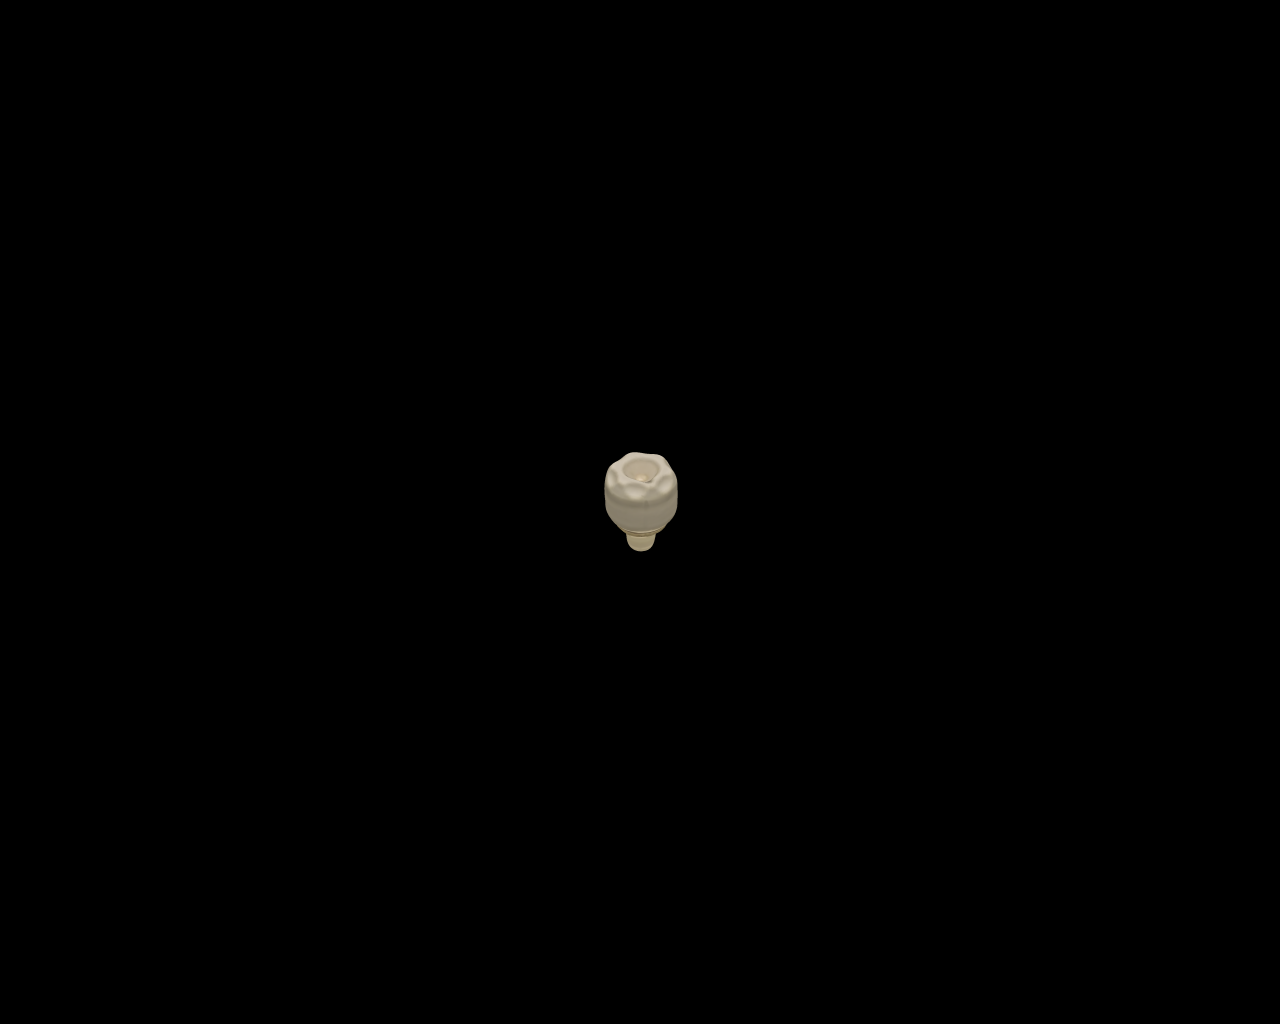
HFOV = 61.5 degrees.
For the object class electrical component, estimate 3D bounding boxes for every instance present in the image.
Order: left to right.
[{"bbox_3d":[0.001,-0.003,0.650,0.043,0.062,0.043,0,38,0],"label":"electrical component"}]
